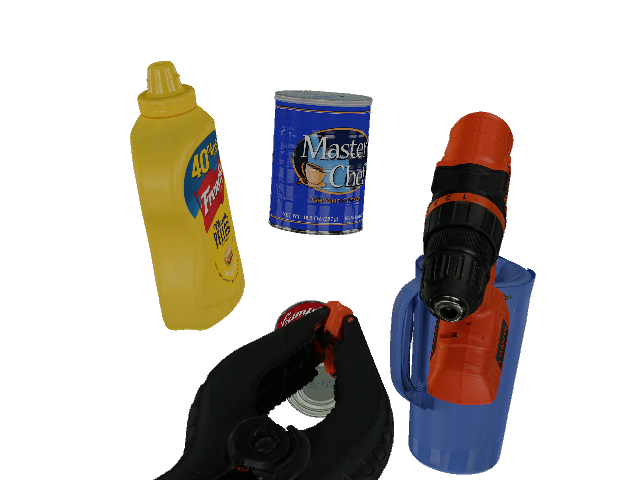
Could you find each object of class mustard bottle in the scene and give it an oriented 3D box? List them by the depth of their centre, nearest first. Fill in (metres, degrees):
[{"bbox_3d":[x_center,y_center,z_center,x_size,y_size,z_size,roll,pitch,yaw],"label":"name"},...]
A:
[{"bbox_3d":[-0.100,-0.037,0.784,0.058,0.191,0.096,-1,25,17],"label":"mustard bottle"}]

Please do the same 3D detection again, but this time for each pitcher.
[{"bbox_3d":[0.155,0.139,1.214,0.149,0.243,0.145,7,17,8],"label":"pitcher"}]

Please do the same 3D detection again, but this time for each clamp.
[{"bbox_3d":[-0.013,0.092,0.387,0.120,0.039,0.171,25,49,18],"label":"clamp"}]

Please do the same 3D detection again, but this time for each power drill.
[{"bbox_3d":[0.104,0.030,0.752,0.057,0.188,0.184,8,45,13],"label":"power drill"}]

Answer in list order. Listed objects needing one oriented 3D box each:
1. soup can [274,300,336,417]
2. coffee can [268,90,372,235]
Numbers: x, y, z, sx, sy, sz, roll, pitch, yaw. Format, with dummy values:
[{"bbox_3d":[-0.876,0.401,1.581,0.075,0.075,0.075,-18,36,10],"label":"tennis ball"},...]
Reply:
[{"bbox_3d":[-0.005,0.108,0.978,0.068,0.068,0.102,0,24,-7],"label":"soup can"},{"bbox_3d":[-0.001,-0.084,1.132,0.103,0.140,0.103,3,12,-1],"label":"coffee can"}]
